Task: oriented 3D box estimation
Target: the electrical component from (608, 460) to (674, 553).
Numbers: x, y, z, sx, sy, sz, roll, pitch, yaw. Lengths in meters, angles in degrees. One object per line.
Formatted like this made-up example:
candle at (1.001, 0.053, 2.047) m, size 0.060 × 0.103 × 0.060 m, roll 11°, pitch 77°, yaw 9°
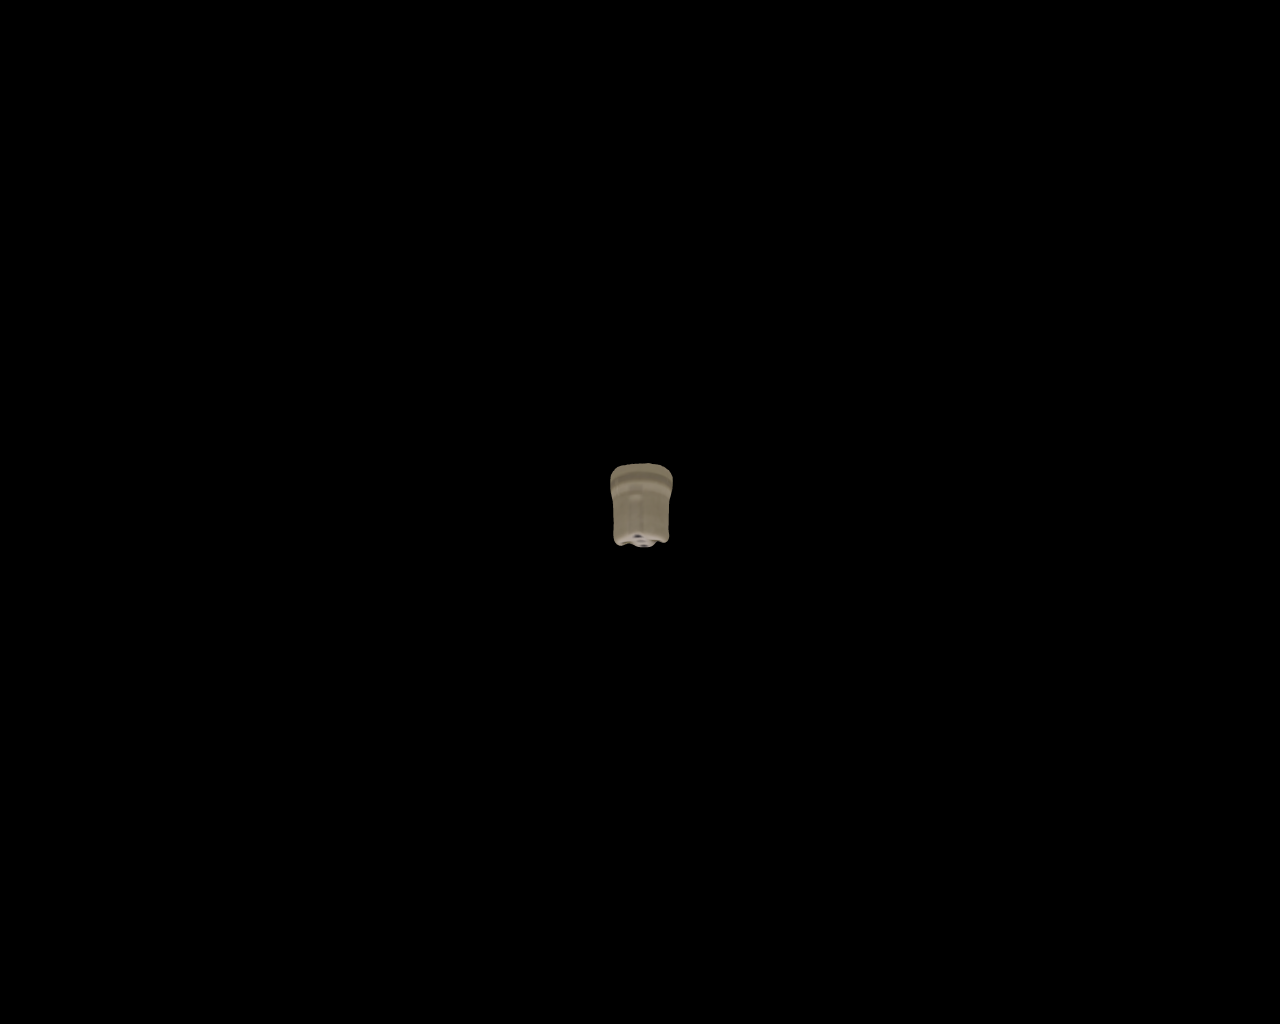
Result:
electrical component at (0.001, -0.003, 0.650) m, size 0.040 × 0.046 × 0.040 m, roll 0°, pitch -23°, yaw 0°
